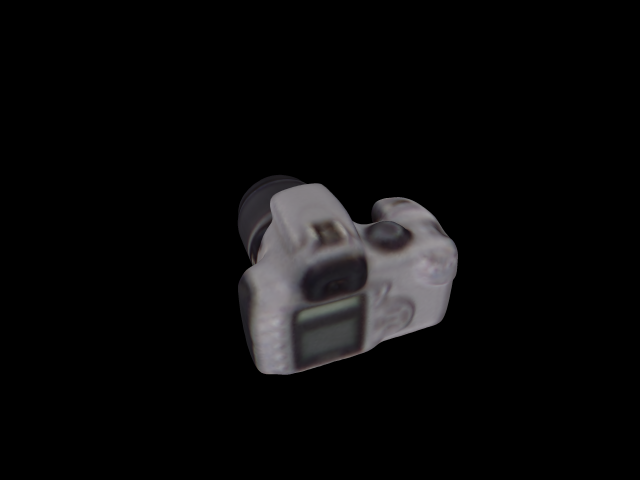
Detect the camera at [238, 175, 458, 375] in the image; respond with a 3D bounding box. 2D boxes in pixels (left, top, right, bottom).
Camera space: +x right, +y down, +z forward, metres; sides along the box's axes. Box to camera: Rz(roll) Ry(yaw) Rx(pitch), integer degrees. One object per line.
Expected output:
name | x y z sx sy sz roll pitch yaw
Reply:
camera | 0.004 0.001 0.400 0.143 0.101 0.136 -14 42 -16
